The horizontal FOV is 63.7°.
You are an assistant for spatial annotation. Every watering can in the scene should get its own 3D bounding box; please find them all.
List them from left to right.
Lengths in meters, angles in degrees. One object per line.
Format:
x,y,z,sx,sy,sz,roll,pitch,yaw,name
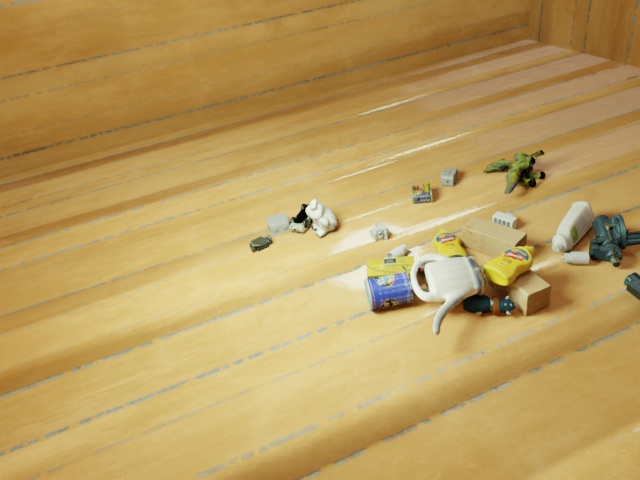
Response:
0.407,0.151,1.601,0.224,0.102,0.356,-12,35,4,watering can

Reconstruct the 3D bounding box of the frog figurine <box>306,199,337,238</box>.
0.006,-0.105,2.095,0.122,0.156,0.140,-5,33,4,frog figurine

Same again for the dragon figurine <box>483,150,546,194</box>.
0.839,-0.302,2.275,0.415,0.120,0.243,-30,22,-31,dragon figurine
